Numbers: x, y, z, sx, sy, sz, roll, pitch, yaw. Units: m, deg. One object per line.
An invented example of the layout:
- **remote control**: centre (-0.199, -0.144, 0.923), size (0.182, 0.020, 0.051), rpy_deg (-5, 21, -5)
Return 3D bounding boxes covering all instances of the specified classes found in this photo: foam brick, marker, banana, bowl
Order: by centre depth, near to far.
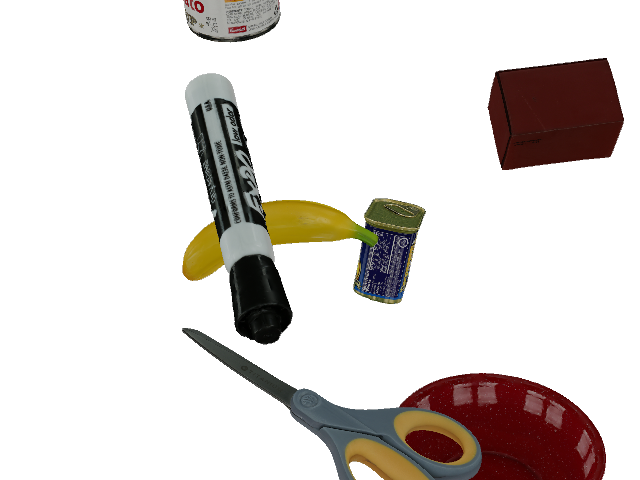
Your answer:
- **marker**: centre (-0.030, -0.014, 0.374), size (0.020, 0.121, 0.020), rpy_deg (-10, -41, -9)
- **foam brick**: centre (0.159, -0.086, 0.727), size (0.078, 0.051, 0.053), rpy_deg (-7, -24, -1)
- **bowl**: centre (0.131, 0.172, 0.811), size (0.162, 0.055, 0.162), rpy_deg (-1, 33, 0)
- **banana**: centre (-0.052, -0.001, 0.913), size (0.198, 0.069, 0.037), rpy_deg (-9, 37, 30)

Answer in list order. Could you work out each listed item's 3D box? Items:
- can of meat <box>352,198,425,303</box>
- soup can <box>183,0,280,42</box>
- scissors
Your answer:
- **can of meat**: centre (0.070, 0.010, 1.107), size (0.057, 0.084, 0.102), rpy_deg (12, 17, 7)
- **soup can**: centre (-0.063, -0.194, 0.715), size (0.068, 0.102, 0.068), rpy_deg (-2, 40, 2)
- **scissors**: centre (0.012, 0.096, 0.629), size (0.096, 0.016, 0.202), rpy_deg (-20, 45, -34)
